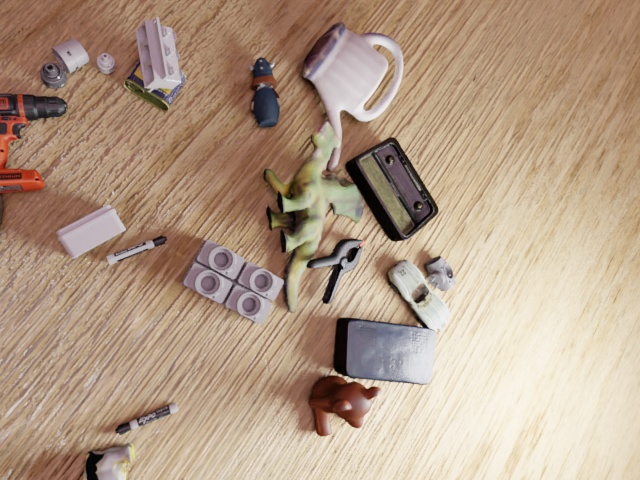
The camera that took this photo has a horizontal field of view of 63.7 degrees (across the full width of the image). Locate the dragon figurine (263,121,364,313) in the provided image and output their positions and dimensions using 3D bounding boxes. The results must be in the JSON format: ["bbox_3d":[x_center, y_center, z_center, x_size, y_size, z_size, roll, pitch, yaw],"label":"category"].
[{"bbox_3d":[0.004,-0.058,1.158,0.244,0.123,0.406,-13,106,-27],"label":"dragon figurine"}]

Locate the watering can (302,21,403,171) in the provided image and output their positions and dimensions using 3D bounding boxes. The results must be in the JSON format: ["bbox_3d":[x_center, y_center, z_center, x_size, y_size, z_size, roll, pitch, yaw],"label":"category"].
[{"bbox_3d":[0.053,-0.353,1.203,0.223,0.104,0.349,35,83,-13],"label":"watering can"}]
